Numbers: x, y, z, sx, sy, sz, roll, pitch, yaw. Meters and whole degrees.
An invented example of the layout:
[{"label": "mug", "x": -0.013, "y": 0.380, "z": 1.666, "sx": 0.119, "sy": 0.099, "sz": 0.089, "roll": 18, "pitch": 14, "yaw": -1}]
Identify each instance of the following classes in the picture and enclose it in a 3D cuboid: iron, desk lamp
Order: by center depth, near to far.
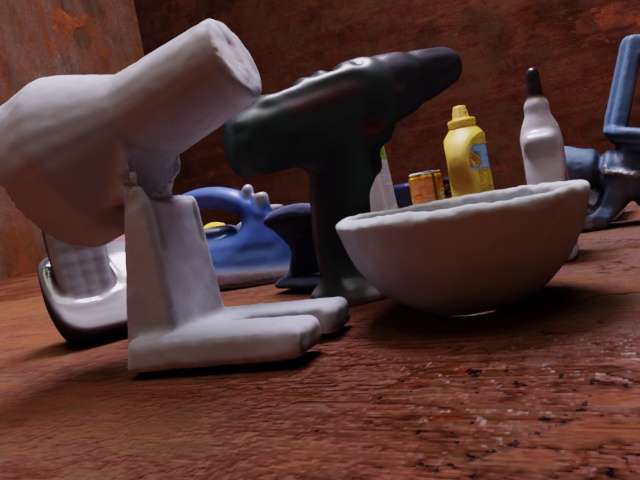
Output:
[{"label": "desk lamp", "x": -0.102, "y": -0.026, "z": 0.390, "sx": 0.202, "sy": 0.213, "sz": 0.118, "roll": -9, "pitch": 4, "yaw": 20}, {"label": "iron", "x": -0.129, "y": -0.010, "z": 0.765, "sx": 0.257, "sy": 0.141, "sz": 0.119, "roll": -8, "pitch": 5, "yaw": 29}]

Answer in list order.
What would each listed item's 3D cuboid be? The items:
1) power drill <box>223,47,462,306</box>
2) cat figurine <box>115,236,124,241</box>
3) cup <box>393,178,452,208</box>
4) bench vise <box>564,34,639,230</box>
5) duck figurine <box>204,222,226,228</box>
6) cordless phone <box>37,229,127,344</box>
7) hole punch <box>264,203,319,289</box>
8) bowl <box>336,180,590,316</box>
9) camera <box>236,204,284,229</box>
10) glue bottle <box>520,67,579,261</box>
[{"label": "power drill", "x": 0.038, "y": -0.056, "z": 0.504, "sx": 0.230, "sy": 0.208, "sz": 0.075, "roll": -12, "pitch": 4, "yaw": -19}, {"label": "cat figurine", "x": -0.231, "y": 0.027, "z": 0.678, "sx": 0.067, "sy": 0.118, "sz": 0.128, "roll": -10, "pitch": 4, "yaw": -2}, {"label": "cup", "x": 0.197, "y": -0.064, "z": 1.044, "sx": 0.118, "sy": 0.095, "sz": 0.091, "roll": -11, "pitch": 4, "yaw": -10}, {"label": "bench vise", "x": 0.343, "y": -0.127, "z": 0.643, "sx": 0.207, "sy": 0.220, "sz": 0.121, "roll": -10, "pitch": 4, "yaw": 8}, {"label": "duck figurine", "x": -0.166, "y": 0.012, "z": 0.957, "sx": 0.104, "sy": 0.086, "sz": 0.078, "roll": -9, "pitch": 4, "yaw": 22}, {"label": "cordless phone", "x": -0.195, "y": -0.005, "z": 0.548, "sx": 0.148, "sy": 0.185, "sz": 0.093, "roll": -13, "pitch": 5, "yaw": -38}, {"label": "hole punch", "x": 0.006, "y": 0.002, "z": 0.609, "sx": 0.101, "sy": 0.091, "sz": 0.108, "roll": -14, "pitch": 5, "yaw": -42}, {"label": "bowl", "x": 0.098, "y": 0.009, "z": 0.388, "sx": 0.167, "sy": 0.075, "sz": 0.167, "roll": -10, "pitch": 4, "yaw": 1}, {"label": "camera", "x": -0.084, "y": -0.024, "z": 1.167, "sx": 0.136, "sy": 0.101, "sz": 0.143, "roll": -9, "pitch": 4, "yaw": 15}, {"label": "glue bottle", "x": 0.204, "y": -0.069, "z": 0.519, "sx": 0.037, "sy": 0.173, "sz": 0.078, "roll": -8, "pitch": 4, "yaw": 23}]
